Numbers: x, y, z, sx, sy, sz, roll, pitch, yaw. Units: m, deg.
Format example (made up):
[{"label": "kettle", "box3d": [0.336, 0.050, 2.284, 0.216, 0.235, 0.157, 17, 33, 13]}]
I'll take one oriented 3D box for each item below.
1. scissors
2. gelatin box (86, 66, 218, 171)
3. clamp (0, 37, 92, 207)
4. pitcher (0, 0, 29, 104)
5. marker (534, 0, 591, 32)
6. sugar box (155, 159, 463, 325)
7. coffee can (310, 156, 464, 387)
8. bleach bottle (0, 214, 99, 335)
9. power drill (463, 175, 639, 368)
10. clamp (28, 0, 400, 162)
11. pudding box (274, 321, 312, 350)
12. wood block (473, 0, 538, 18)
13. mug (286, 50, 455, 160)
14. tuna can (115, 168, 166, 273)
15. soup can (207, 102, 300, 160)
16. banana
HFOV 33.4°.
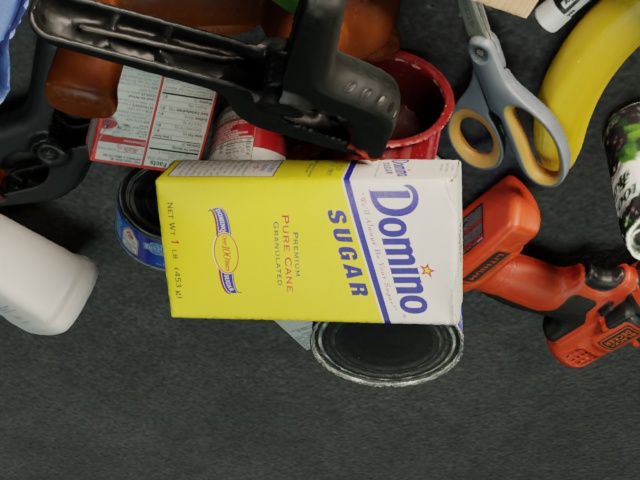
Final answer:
[{"label": "scissors", "box3d": [0.093, -0.113, 0.681, 0.096, 0.016, 0.201, -6, 127, 51]}, {"label": "gelatin box", "box3d": [-0.107, -0.089, 0.693, 0.073, 0.030, 0.089, 6, 121, -22]}, {"label": "clamp", "box3d": [-0.189, -0.080, 0.738, 0.172, 0.039, 0.120, -26, 125, 23]}, {"label": "pitcher", "box3d": [-0.248, -0.136, 0.548, 0.144, 0.149, 0.243, 4, 179, -30]}, {"label": "marker", "box3d": [0.173, -0.164, 0.615, 0.020, 0.020, 0.121, 27, 135, -24]}, {"label": "sugar box", "box3d": [-0.004, 0.001, 0.636, 0.176, 0.048, 0.093, 1, 112, 13]}, {"label": "coffee can", "box3d": [0.048, 0.017, 0.747, 0.103, 0.140, 0.103, 3, 140, 2]}, {"label": "bleach bottle", "box3d": [-0.293, -0.016, 0.791, 0.250, 0.068, 0.103, 36, 157, -30]}, {"label": "power drill", "box3d": [0.194, 0.021, 0.802, 0.187, 0.057, 0.185, 25, 136, -22]}, {"label": "clamp", "box3d": [-0.030, -0.084, 0.536, 0.165, 0.036, 0.209, 5, 169, 25]}, {"label": "pudding box", "box3d": [-0.003, 0.037, 0.856, 0.090, 0.039, 0.113, -21, 135, 26]}, {"label": "wood block", "box3d": [0.105, -0.220, 0.502, 0.090, 0.090, 0.206, 16, 138, -13]}, {"label": "mug", "box3d": [0.026, -0.058, 0.684, 0.117, 0.093, 0.081, -31, 147, -27]}, {"label": "tuna can", "box3d": [-0.103, -0.019, 0.763, 0.086, 0.086, 0.034, 9, 138, -5]}, {"label": "soup can", "box3d": [-0.045, -0.040, 0.719, 0.068, 0.102, 0.068, 3, 139, 2]}, {"label": "banana", "box3d": [0.180, -0.110, 0.665, 0.069, 0.037, 0.198, 21, 137, -16]}]
